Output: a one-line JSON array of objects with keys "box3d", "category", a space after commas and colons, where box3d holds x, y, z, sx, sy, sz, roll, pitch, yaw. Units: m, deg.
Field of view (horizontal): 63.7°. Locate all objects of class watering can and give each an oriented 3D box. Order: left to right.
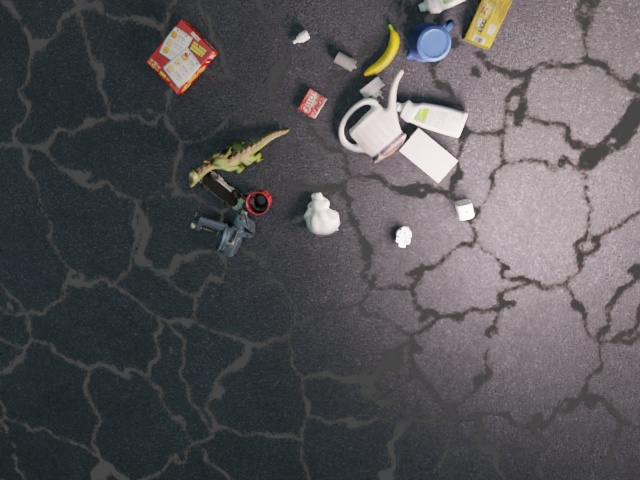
[{"box3d": [0.223, -0.425, 1.848, 0.342, 0.106, 0.224, -39, 97, 30], "category": "watering can"}]

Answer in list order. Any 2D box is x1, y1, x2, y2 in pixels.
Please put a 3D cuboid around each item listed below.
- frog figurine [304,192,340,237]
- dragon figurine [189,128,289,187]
[{"box3d": [0.006, -0.099, 1.964, 0.137, 0.125, 0.156, 7, 119, 25], "category": "frog figurine"}, {"box3d": [-0.314, -0.312, 1.891, 0.407, 0.245, 0.122, -29, 95, 15], "category": "dragon figurine"}]
